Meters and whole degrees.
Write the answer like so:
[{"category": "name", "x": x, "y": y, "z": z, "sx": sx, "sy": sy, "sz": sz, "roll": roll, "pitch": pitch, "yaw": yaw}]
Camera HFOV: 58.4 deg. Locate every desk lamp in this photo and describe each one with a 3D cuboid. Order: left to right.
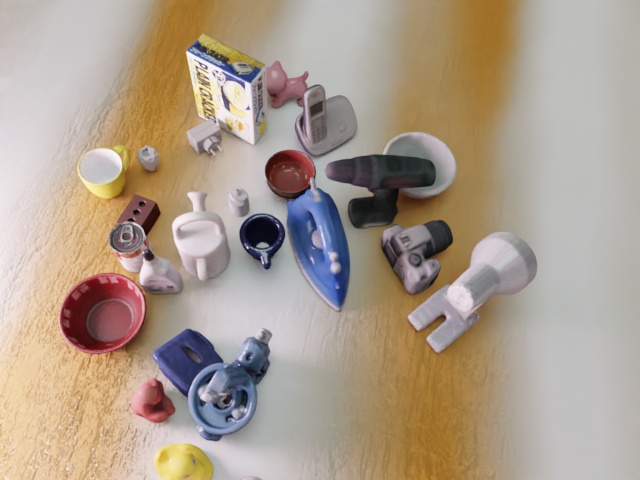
[{"category": "desk lamp", "x": 0.293, "y": 0.100, "z": 1.098, "sx": 0.203, "sy": 0.213, "sz": 0.117, "roll": -36, "pitch": 72, "yaw": -19}]

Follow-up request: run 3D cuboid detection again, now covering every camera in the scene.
[{"category": "camera", "x": 0.216, "y": 0.018, "z": 1.193, "sx": 0.137, "sy": 0.101, "sz": 0.143, "roll": -23, "pitch": 68, "yaw": -14}]

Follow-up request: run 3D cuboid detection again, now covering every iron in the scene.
[{"category": "iron", "x": 0.011, "y": 0.004, "z": 1.159, "sx": 0.119, "sy": 0.141, "sz": 0.258, "roll": -14, "pitch": 67, "yaw": -11}]

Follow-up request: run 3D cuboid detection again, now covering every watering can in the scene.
[{"category": "watering can", "x": -0.235, "y": -0.012, "z": 1.117, "sx": 0.101, "sy": 0.194, "sz": 0.172, "roll": -26, "pitch": 69, "yaw": -16}]

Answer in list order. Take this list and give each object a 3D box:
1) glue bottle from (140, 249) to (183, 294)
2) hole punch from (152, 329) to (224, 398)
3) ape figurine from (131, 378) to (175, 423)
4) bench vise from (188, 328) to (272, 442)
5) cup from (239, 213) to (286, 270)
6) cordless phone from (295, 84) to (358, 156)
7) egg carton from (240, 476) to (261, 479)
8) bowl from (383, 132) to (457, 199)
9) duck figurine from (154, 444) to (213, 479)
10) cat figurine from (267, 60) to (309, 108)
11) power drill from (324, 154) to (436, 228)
[{"category": "glue bottle", "x": -0.311, "y": 0.057, "z": 1.090, "sx": 0.078, "sy": 0.173, "sz": 0.037, "roll": 0, "pitch": 65, "yaw": -5}, {"category": "hole punch", "x": -0.243, "y": 0.222, "z": 1.063, "sx": 0.108, "sy": 0.091, "sz": 0.101, "roll": 39, "pitch": 68, "yaw": 14}, {"category": "ape figurine", "x": -0.303, "y": 0.285, "z": 1.027, "sx": 0.076, "sy": 0.092, "sz": 0.078, "roll": 3, "pitch": 64, "yaw": -3}, {"category": "bench vise", "x": -0.159, "y": 0.235, "z": 0.992, "sx": 0.121, "sy": 0.220, "sz": 0.207, "roll": 12, "pitch": 64, "yaw": 2}, {"category": "cup", "x": -0.114, "y": 0.016, "z": 1.169, "sx": 0.092, "sy": 0.095, "sz": 0.117, "roll": -9, "pitch": 66, "yaw": -8}, {"category": "cordless phone", "x": 0.017, "y": -0.285, "z": 1.273, "sx": 0.148, "sy": 0.185, "sz": 0.094, "roll": -34, "pitch": 71, "yaw": -18}, {"category": "egg carton", "x": -0.112, "y": 0.482, "z": 0.963, "sx": 0.107, "sy": 0.069, "sz": 0.150, "roll": 14, "pitch": 64, "yaw": 2}, {"category": "bowl", "x": 0.217, "y": -0.156, "z": 1.289, "sx": 0.167, "sy": 0.075, "sz": 0.167, "roll": 2, "pitch": 65, "yaw": -4}, {"category": "duck figurine", "x": -0.238, "y": 0.389, "z": 0.987, "sx": 0.104, "sy": 0.086, "sz": 0.077, "roll": 21, "pitch": 65, "yaw": 5}, {"category": "cat figurine", "x": -0.086, "y": -0.371, "z": 1.342, "sx": 0.128, "sy": 0.118, "sz": 0.067, "roll": -9, "pitch": 66, "yaw": -9}, {"category": "power drill", "x": 0.116, "y": -0.105, "z": 1.183, "sx": 0.230, "sy": 0.208, "sz": 0.075, "roll": -8, "pitch": 65, "yaw": -8}]
